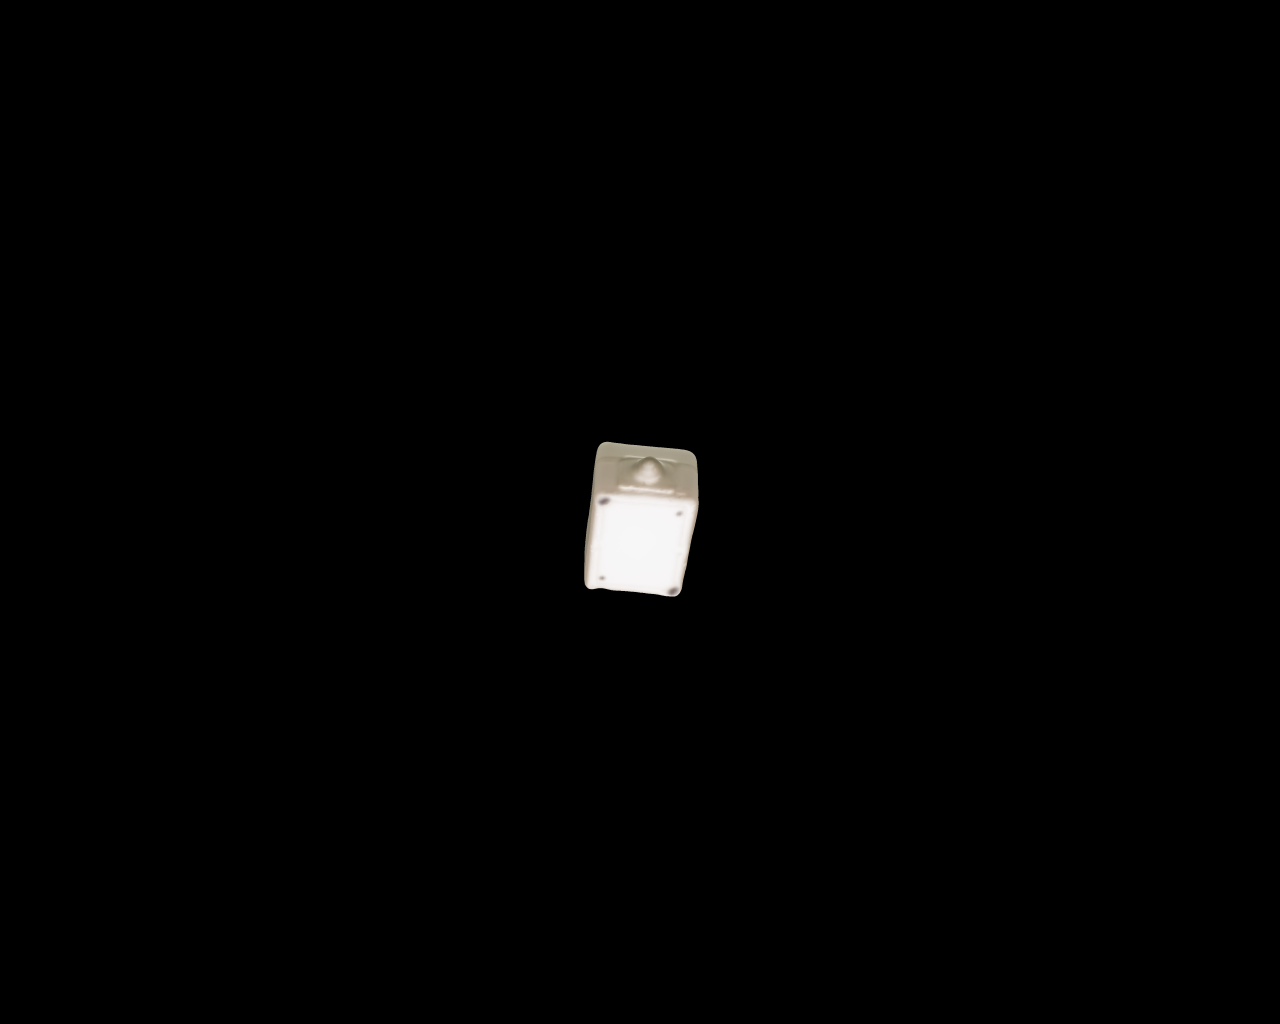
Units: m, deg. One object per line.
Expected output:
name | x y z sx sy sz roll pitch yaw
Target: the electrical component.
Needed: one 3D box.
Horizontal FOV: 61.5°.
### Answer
electrical component | 0.001 -0.003 0.650 0.062 0.096 0.061 5 40 -4
